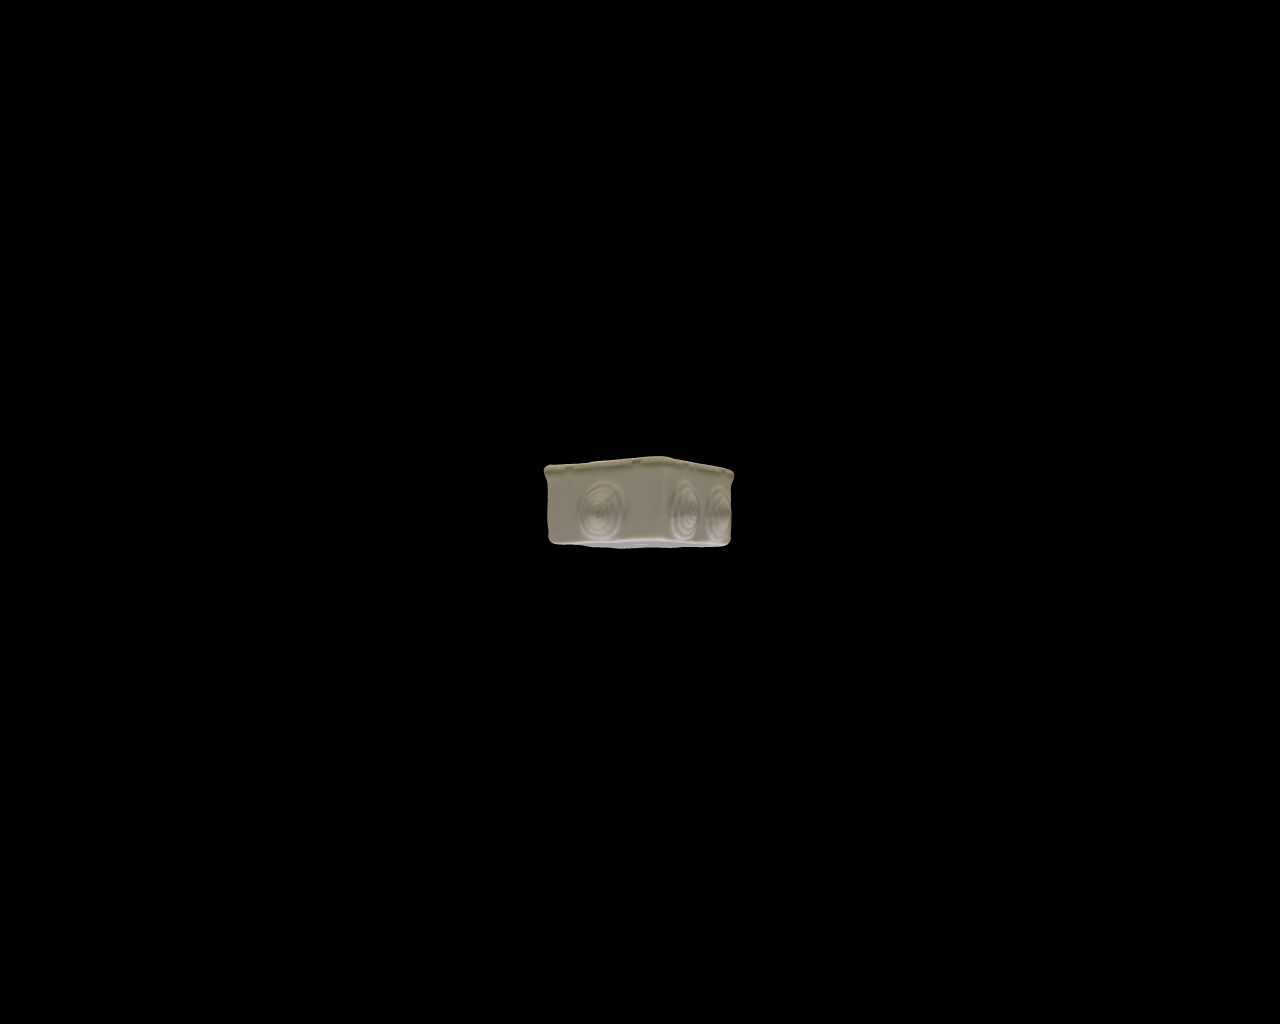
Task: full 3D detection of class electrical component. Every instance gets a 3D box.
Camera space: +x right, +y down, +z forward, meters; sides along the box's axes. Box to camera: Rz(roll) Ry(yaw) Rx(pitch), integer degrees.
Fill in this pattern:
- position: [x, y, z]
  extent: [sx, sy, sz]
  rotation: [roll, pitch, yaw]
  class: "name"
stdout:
- position: [0.001, -0.003, 0.650]
  extent: [0.100, 0.048, 0.100]
  rotation: [-3, -5, 32]
  class: "electrical component"
